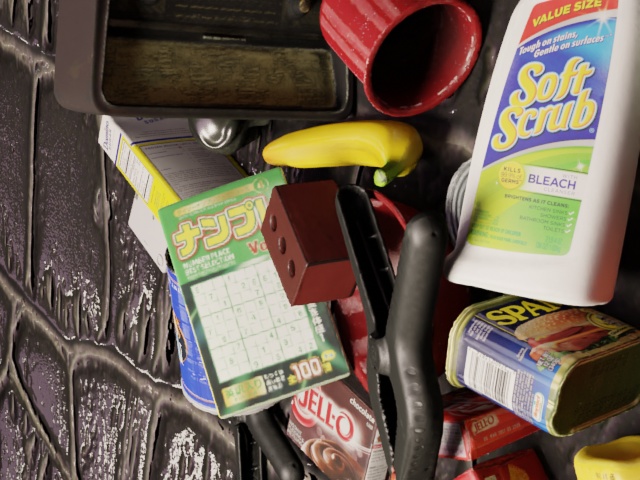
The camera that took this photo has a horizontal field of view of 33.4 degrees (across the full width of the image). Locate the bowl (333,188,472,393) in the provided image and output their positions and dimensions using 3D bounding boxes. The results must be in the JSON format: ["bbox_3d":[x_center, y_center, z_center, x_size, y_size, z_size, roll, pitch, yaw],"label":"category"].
[{"bbox_3d":[0.064,0.040,0.781,0.162,0.055,0.162,172,90,-68],"label":"bowl"}]

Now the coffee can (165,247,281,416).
[{"bbox_3d":[-0.077,0.068,0.935,0.103,0.102,0.140,35,137,45],"label":"coffee can"}]

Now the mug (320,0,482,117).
[{"bbox_3d":[0.057,-0.156,0.737,0.082,0.093,0.117,54,126,39],"label":"mug"}]

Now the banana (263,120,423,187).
[{"bbox_3d":[0.024,-0.071,0.815,0.198,0.069,0.037,14,115,62],"label":"banana"}]

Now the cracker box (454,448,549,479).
[{"bbox_3d":[0.108,0.267,0.777,0.214,0.071,0.164,-46,62,47],"label":"cracker box"}]

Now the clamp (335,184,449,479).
[{"bbox_3d":[0.049,0.064,0.703,0.165,0.036,0.210,-134,37,-68],"label":"clamp"}]

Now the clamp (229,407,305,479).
[{"bbox_3d":[-0.061,0.166,1.014,0.120,0.039,0.171,-25,77,53],"label":"clamp"}]

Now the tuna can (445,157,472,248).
[{"bbox_3d":[0.126,-0.017,0.716,0.086,0.033,0.086,18,112,51],"label":"tuna can"}]

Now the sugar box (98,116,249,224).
[{"bbox_3d":[-0.131,-0.065,1.011,0.176,0.093,0.048,46,133,39],"label":"sugar box"}]

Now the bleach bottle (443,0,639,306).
[{"bbox_3d":[0.141,-0.092,0.628,0.103,0.067,0.251,10,96,33],"label":"bleach bottle"}]

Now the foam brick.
[{"bbox_3d":[-0.005,0.001,0.792,0.053,0.051,0.078,109,146,-47],"label":"foam brick"}]

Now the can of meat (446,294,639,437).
[{"bbox_3d":[0.143,0.073,0.657,0.084,0.101,0.057,27,121,46],"label":"can of meat"}]

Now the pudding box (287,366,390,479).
[{"bbox_3d":[0.021,0.153,0.897,0.114,0.039,0.090,36,125,44],"label":"pudding box"}]

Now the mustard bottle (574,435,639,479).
[{"bbox_3d":[0.203,0.215,0.626,0.096,0.058,0.191,79,177,-85],"label":"mustard bottle"}]

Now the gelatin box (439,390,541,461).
[{"bbox_3d":[0.100,0.128,0.752,0.089,0.073,0.030,-10,92,55],"label":"gelatin box"}]
